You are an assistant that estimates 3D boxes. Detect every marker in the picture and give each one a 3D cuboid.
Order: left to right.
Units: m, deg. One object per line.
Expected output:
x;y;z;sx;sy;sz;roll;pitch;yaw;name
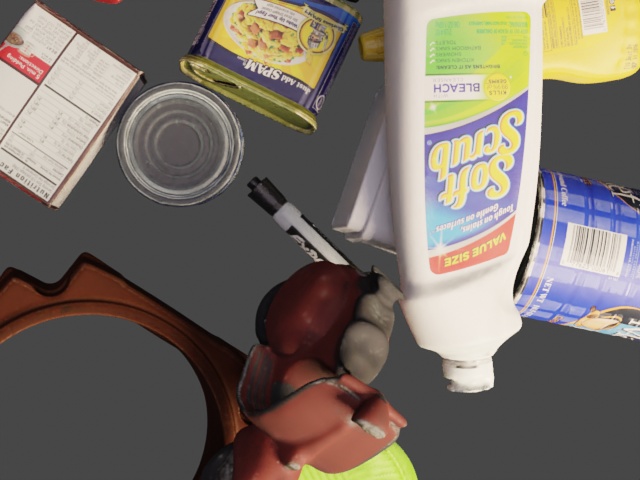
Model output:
-0.005;0.001;0.743;0.121;0.020;0.020;45;85;-3;marker

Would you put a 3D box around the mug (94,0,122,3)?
-0.152;-0.204;0.689;0.093;0.117;0.081;16;92;-30;mug

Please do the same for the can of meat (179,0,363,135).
-0.032;-0.133;0.725;0.102;0.057;0.084;26;85;-4;can of meat

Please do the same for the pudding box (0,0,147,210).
-0.185;-0.090;0.719;0.090;0.039;0.113;35;87;-4;pudding box

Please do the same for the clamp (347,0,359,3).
0.008;-0.269;0.730;0.210;0.036;0.164;41;69;1;clamp

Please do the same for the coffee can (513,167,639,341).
0.197;0.013;0.721;0.140;0.103;0.103;12;87;-5;coffee can

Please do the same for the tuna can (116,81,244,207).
-0.095;-0.065;0.724;0.086;0.034;0.086;0;94;-2;tuna can

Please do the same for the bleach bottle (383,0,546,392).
0.094;-0.033;0.657;0.102;0.068;0.251;-4;93;-9;bleach bottle

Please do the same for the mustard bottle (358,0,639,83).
0.121;-0.147;0.740;0.191;0.058;0.096;-10;94;-6;mustard bottle
